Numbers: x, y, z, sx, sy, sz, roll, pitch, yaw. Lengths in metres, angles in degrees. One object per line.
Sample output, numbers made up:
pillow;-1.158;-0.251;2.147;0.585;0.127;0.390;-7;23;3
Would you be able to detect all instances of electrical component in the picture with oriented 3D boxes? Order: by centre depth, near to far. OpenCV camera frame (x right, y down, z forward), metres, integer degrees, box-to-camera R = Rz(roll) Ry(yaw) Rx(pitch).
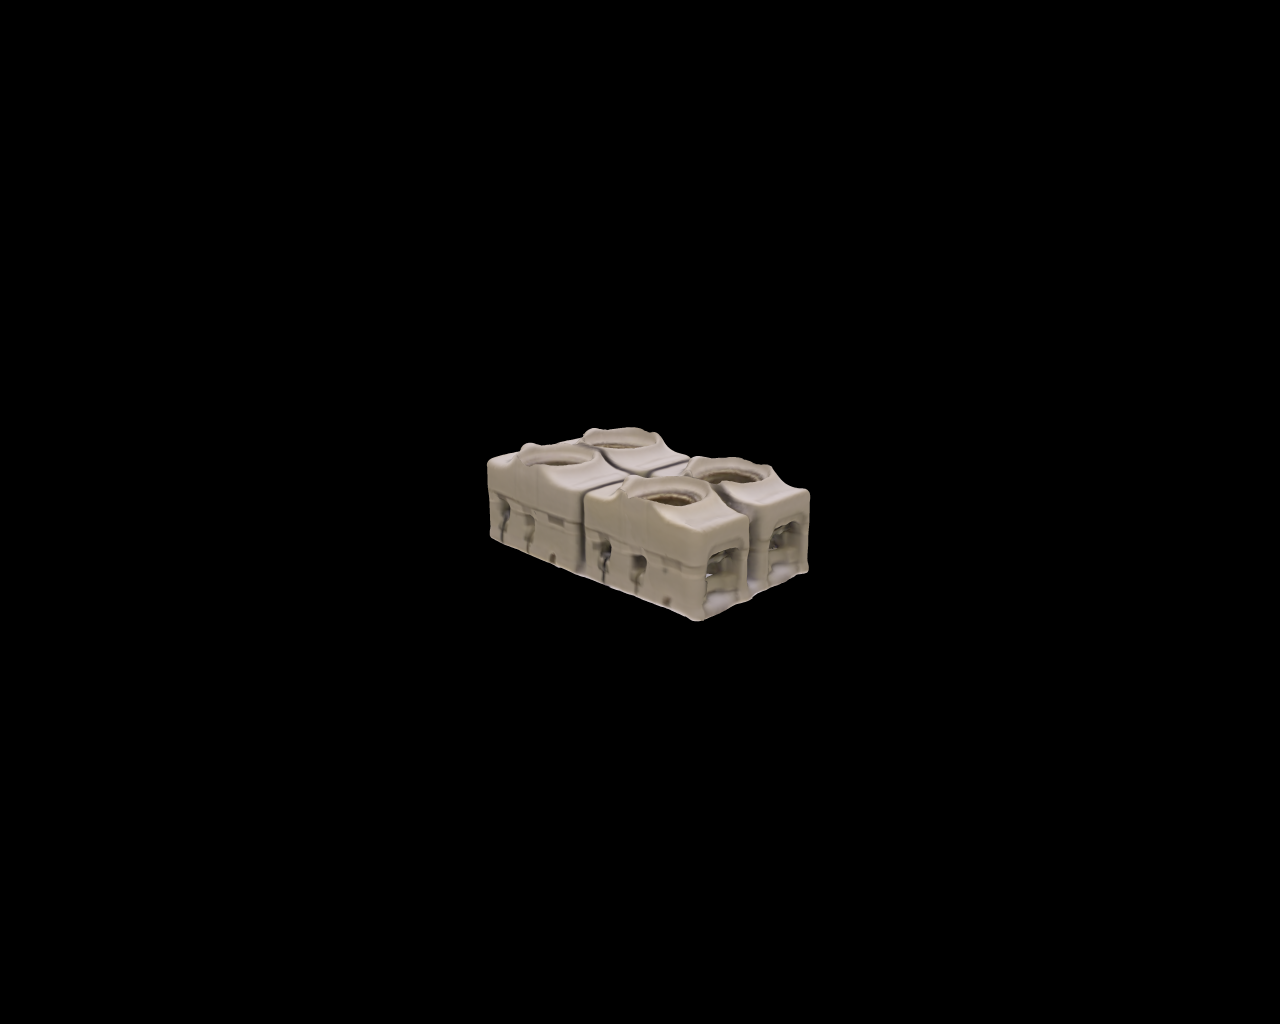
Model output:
electrical component;0.001;-0.003;0.650;0.105;0.060;0.186;-18;26;-41
